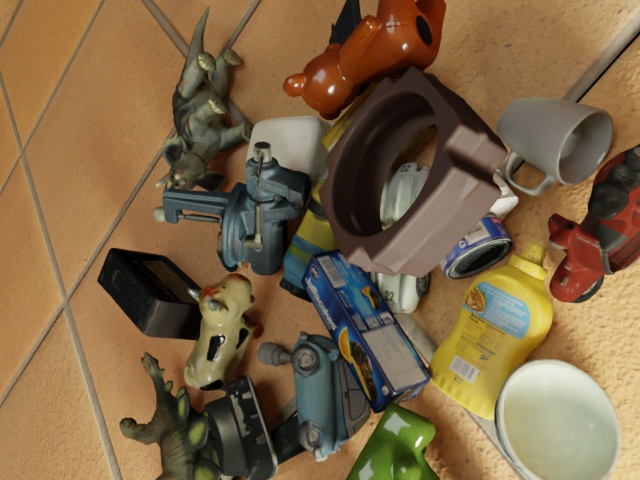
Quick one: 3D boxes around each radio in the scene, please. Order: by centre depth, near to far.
[{"bbox_3d":[-0.298,0.094,0.973,0.230,0.131,0.073,30,100,42],"label":"radio"}]

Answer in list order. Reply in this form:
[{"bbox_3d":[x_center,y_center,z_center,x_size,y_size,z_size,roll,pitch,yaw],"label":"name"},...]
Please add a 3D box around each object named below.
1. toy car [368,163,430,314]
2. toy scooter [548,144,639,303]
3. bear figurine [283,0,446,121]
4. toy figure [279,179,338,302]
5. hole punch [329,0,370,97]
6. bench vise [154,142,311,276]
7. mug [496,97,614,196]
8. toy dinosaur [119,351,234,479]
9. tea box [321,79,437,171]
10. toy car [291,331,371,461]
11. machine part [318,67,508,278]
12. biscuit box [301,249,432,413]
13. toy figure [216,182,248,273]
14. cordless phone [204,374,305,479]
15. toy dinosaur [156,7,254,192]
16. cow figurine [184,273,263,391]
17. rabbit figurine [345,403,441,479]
[{"bbox_3d":[0.107,-0.004,0.702,0.074,0.056,0.201,0,79,41],"label":"toy car"},{"bbox_3d":[0.273,-0.021,0.512,0.075,0.135,0.183,42,105,41],"label":"toy scooter"},{"bbox_3d":[0.053,-0.240,0.686,0.196,0.120,0.132,-13,65,43],"label":"bear figurine"},{"bbox_3d":[0.002,-0.001,0.768,0.082,0.089,0.180,28,93,1],"label":"toy figure"},{"bbox_3d":[0.068,-0.285,0.805,0.116,0.092,0.142,139,128,-62],"label":"hole punch"},{"bbox_3d":[-0.138,-0.047,0.812,0.241,0.223,0.129,7,45,7],"label":"bench vise"},{"bbox_3d":[0.248,-0.108,0.601,0.109,0.080,0.107,-62,38,16],"label":"mug"},{"bbox_3d":[-0.202,0.378,0.836,0.198,0.105,0.472,-39,60,22],"label":"toy dinosaur"},{"bbox_3d":[0.093,-0.160,0.748,0.169,0.068,0.098,-42,55,22],"label":"tea box"},{"bbox_3d":[0.019,0.195,0.692,0.103,0.109,0.162,-8,65,1],"label":"toy car"},{"bbox_3d":[0.097,-0.073,0.614,0.201,0.087,0.201,-53,36,28],"label":"machine part"},{"bbox_3d":[0.050,0.104,0.661,0.203,0.059,0.062,59,145,29],"label":"biscuit box"},{"bbox_3d":[-0.145,-0.021,0.926,0.064,0.058,0.154,-156,83,-81],"label":"toy figure"},{"bbox_3d":[-0.064,0.251,0.779,0.184,0.088,0.147,-34,57,16],"label":"cordless phone"},{"bbox_3d":[-0.232,-0.244,1.026,0.192,0.131,0.405,-31,54,30],"label":"toy dinosaur"},{"bbox_3d":[-0.159,0.143,0.844,0.086,0.127,0.194,25,98,39],"label":"cow figurine"},{"bbox_3d":[0.112,0.280,0.564,0.170,0.121,0.159,28,53,19],"label":"rabbit figurine"}]
